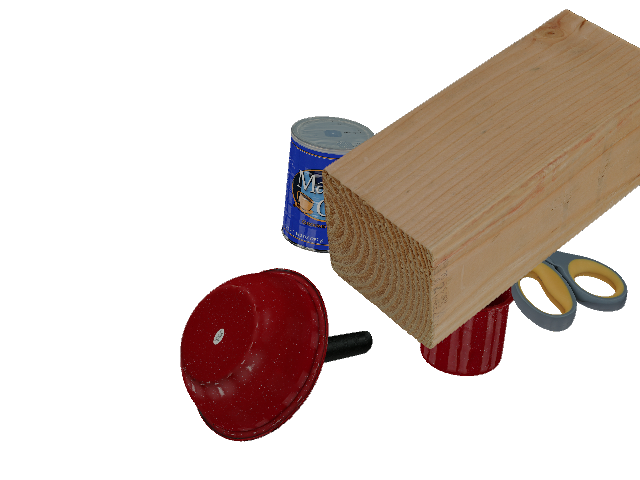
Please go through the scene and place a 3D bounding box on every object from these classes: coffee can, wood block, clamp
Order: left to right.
[{"bbox_3d":[-0.042,0.125,1.143,0.165,0.036,0.209,13,26,12],"label":"clamp"},{"bbox_3d":[0.008,-0.070,1.322,0.103,0.140,0.103,5,28,-3],"label":"coffee can"},{"bbox_3d":[0.109,-0.041,0.645,0.205,0.090,0.091,-35,53,-24],"label":"wood block"}]

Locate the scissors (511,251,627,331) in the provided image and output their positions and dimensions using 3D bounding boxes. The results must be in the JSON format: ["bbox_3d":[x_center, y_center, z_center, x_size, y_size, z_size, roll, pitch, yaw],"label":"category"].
[{"bbox_3d":[0.180,0.004,0.860,0.096,0.016,0.202,-1,36,-4],"label":"scissors"}]

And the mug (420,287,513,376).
[{"bbox_3d":[0.139,0.074,1.057,0.093,0.081,0.117,-3,28,-10],"label":"mug"}]

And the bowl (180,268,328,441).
[{"bbox_3d":[-0.072,0.091,0.936,0.162,0.162,0.055,0,-22,43],"label":"bowl"}]
